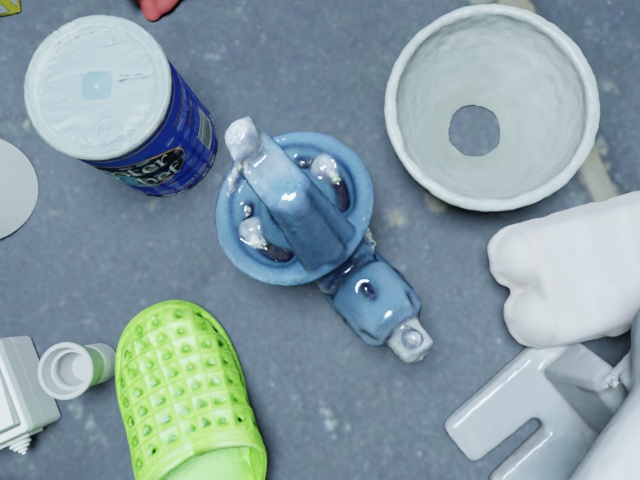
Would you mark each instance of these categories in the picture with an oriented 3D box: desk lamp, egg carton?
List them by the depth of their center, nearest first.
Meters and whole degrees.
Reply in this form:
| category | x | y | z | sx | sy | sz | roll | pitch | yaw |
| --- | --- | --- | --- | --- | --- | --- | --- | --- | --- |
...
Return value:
| category | x | y | z | sx | sy | sz | roll | pitch | yaw |
| --- | --- | --- | --- | --- | --- | --- | --- | --- | --- |
| desk lamp | 0.205 | 0.118 | 0.380 | 0.203 | 0.213 | 0.118 | -41 | 83 | -2 |
| egg carton | 0.216 | 0.026 | 0.462 | 0.150 | 0.069 | 0.107 | -16 | 83 | 1 |

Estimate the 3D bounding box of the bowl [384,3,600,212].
| category | x | y | z | sx | sy | sz | roll | pitch | yaw |
| --- | --- | --- | --- | --- | --- | --- | --- | --- | --- |
| bowl | 0.135 | -0.101 | 0.477 | 0.167 | 0.075 | 0.167 | 0 | 84 | 3 |

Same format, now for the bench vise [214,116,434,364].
| category | x | y | z | sx | sy | sz | roll | pitch | yaw |
| --- | --- | --- | --- | --- | --- | --- | --- | --- | --- |
| bench vise | 0.010 | -0.009 | 0.400 | 0.207 | 0.220 | 0.121 | 31 | 86 | 6 |

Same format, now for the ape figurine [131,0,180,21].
| category | x | y | z | sx | sy | sz | roll | pitch | yaw |
| --- | --- | --- | --- | --- | --- | --- | --- | --- | --- |
| ape figurine | -0.145 | -0.247 | 0.499 | 0.077 | 0.092 | 0.076 | 4 | 84 | 4 |
